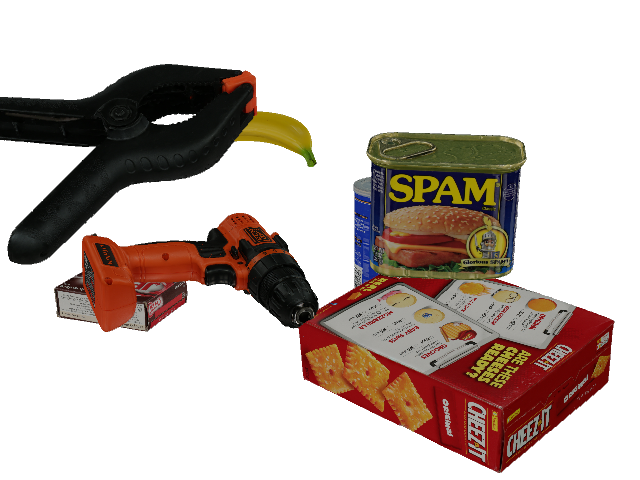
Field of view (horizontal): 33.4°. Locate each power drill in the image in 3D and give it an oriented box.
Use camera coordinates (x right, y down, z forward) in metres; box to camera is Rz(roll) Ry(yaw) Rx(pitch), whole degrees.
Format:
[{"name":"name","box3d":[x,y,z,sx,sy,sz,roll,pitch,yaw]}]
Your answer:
[{"name":"power drill","box3d":[-0.111,0.035,0.958,0.187,0.057,0.185,-5,25,-23]}]

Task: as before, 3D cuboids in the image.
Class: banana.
[{"name":"banana","box3d":[-0.093,-0.131,1.303,0.198,0.037,0.069,7,40,15]}]

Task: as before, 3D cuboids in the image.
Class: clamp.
[{"name":"clamp","box3d":[-0.120,-0.063,0.597,0.171,0.120,0.039,-28,-26,-26]}]

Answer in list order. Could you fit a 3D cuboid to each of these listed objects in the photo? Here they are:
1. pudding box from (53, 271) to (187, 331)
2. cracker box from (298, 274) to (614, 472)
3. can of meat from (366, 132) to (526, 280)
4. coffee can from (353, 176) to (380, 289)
[{"name":"pudding box","box3d":[-0.212,0.059,1.139,0.114,0.039,0.090,5,18,20]},{"name":"cracker box","box3d":[0.113,0.095,0.910,0.214,0.072,0.163,21,36,40]},{"name":"can of meat","box3d":[0.081,-0.022,0.707,0.102,0.084,0.057,3,25,6]},{"name":"coffee can","box3d":[0.084,0.011,1.086,0.103,0.140,0.103,0,14,0]}]
